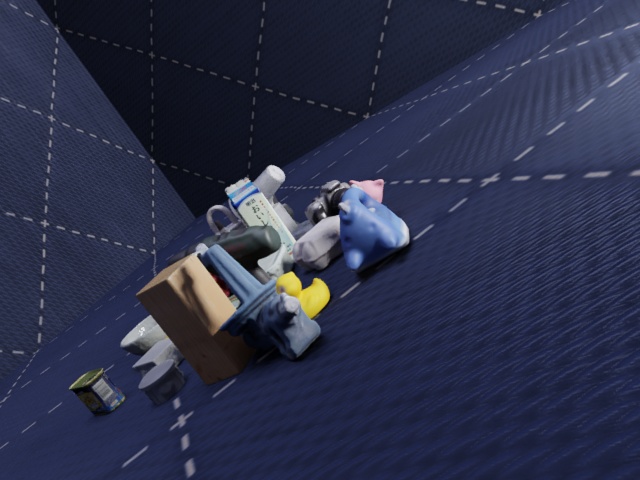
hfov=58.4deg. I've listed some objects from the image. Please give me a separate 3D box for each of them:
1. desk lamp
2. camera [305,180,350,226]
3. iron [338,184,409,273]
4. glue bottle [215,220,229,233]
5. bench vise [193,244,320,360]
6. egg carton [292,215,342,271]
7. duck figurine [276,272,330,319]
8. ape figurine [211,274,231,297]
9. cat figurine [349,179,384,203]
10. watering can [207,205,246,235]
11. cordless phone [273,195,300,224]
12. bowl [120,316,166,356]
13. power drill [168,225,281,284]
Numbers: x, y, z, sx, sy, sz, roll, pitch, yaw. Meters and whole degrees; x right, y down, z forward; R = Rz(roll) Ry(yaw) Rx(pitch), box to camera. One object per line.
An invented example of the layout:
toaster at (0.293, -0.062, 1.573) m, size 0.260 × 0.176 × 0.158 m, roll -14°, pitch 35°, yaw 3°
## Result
desk lamp at (-0.125, -0.092, 1.602) m, size 0.202 × 0.214 × 0.118 m, roll -26°, pitch 16°, yaw 32°
camera at (0.043, -0.094, 1.457) m, size 0.143 × 0.101 × 0.136 m, roll -38°, pitch 14°, yaw -17°
iron at (0.086, -0.044, 1.092) m, size 0.118 × 0.141 × 0.258 m, roll -30°, pitch 14°, yaw 17°
glue bottle at (-0.231, 0.017, 1.558) m, size 0.078 × 0.173 × 0.037 m, roll -41°, pitch 16°, yaw -28°
bench vise at (-0.102, 0.083, 0.921) m, size 0.206 × 0.220 × 0.122 m, roll -22°, pitch 18°, yaw 40°
egg carton at (0.012, 0.004, 1.254) m, size 0.150 × 0.069 × 0.107 m, roll -41°, pitch 15°, yaw -26°
duck figurine at (-0.041, 0.096, 1.021) m, size 0.105 × 0.086 × 0.077 m, roll -39°, pitch 14°, yaw -18°
ape figurine at (-0.273, 0.119, 1.476) m, size 0.076 × 0.092 × 0.078 m, roll -19°, pitch 20°, yaw 47°
cat figurine at (0.097, -0.084, 1.256) m, size 0.067 × 0.118 × 0.127 m, roll -43°, pitch 16°, yaw -32°
watering can at (-0.270, -0.016, 1.723) m, size 0.101 × 0.194 × 0.173 m, roll -31°, pitch 14°, yaw 13°
cordless phone at (-0.159, -0.079, 1.699) m, size 0.094 × 0.185 × 0.148 m, roll -23°, pitch 17°, yaw 38°
bowl at (-0.403, 0.234, 1.419) m, size 0.167 × 0.075 × 0.167 m, roll -32°, pitch 14°, yaw 9°
power drill at (-0.151, 0.076, 1.087) m, size 0.229 × 0.208 × 0.076 m, roll -29°, pitch 15°, yaw 21°
